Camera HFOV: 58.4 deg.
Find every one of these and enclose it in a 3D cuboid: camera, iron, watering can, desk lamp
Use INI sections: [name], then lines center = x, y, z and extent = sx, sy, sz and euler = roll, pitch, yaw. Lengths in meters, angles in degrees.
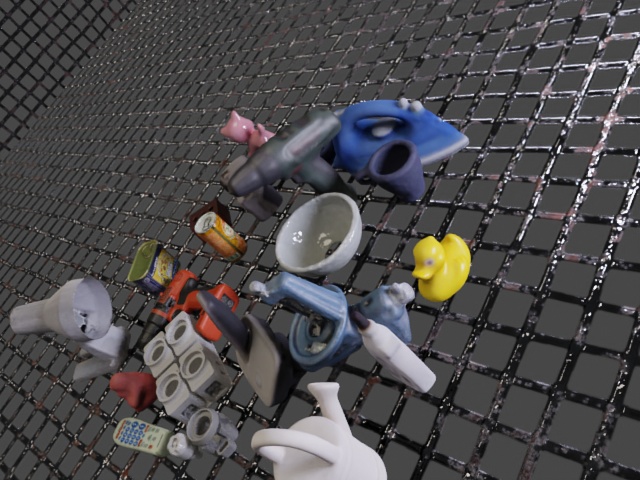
[camera]
center = -0.131, -0.134, 1.210
extent = 0.137, 0.101, 0.142
euler = -44, 40, -2
[iron]
center = 0.124, -0.204, 1.037
extent = 0.257, 0.142, 0.119
euler = -4, 53, 36
[watering can]
center = -0.007, 0.260, 0.693
extent = 0.100, 0.195, 0.172
euler = -27, 43, 17
[desk lamp]
center = -0.475, 0.177, 1.124
extent = 0.203, 0.214, 0.118
euler = -22, 44, 22

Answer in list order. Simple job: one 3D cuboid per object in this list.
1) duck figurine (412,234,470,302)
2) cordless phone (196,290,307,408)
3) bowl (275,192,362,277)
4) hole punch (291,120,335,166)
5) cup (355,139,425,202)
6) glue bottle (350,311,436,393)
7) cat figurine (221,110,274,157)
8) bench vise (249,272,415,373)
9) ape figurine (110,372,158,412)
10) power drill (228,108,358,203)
[duck figurine]
center = 0.170, 0.028, 0.839
extent = 0.077, 0.086, 0.105
euler = 16, 66, 45
[cordless phone]
center = -0.117, 0.160, 0.875
extent = 0.094, 0.186, 0.147
euler = -47, 40, -6
[bowl]
center = 0.009, 0.004, 0.998
extent = 0.167, 0.075, 0.167
euler = -21, 44, 23
[hole punch]
center = -0.025, -0.188, 1.180
extent = 0.100, 0.091, 0.109
euler = 12, 64, 44
[cup]
center = 0.128, -0.104, 0.982
extent = 0.117, 0.095, 0.091
euler = -22, 44, 23
[glue bottle]
center = 0.086, 0.138, 0.742
extent = 0.077, 0.174, 0.037
euler = 26, 73, 48
[cat figurine]
center = -0.164, -0.248, 1.323
extent = 0.127, 0.118, 0.067
euler = 10, 62, 43
[bench vise]
center = 0.017, 0.089, 0.804
extent = 0.207, 0.220, 0.121
euler = -37, 41, 6
[ape figurine]
center = -0.339, 0.266, 1.032
extent = 0.076, 0.092, 0.077
euler = -32, 41, 12
[power drill]
center = -0.030, -0.112, 1.026
extent = 0.230, 0.209, 0.075
euler = -50, 41, -9
